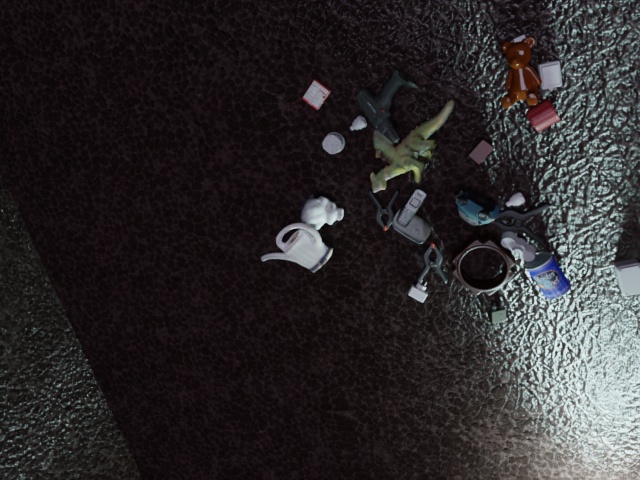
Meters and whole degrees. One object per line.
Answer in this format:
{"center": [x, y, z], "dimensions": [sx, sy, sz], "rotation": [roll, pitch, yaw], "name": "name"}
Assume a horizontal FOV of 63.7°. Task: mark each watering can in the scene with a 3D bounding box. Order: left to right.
{"center": [-0.091, 0.049, 2.106], "dimensions": [0.223, 0.106, 0.341], "rotation": [37, 137, -11], "name": "watering can"}

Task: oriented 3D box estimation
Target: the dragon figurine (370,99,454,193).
{"center": [0.301, -0.350, 1.873], "dimensions": [0.244, 0.123, 0.406], "rotation": [26, 104, 15], "name": "dragon figurine"}

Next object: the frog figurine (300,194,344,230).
{"center": [0.006, -0.102, 2.023], "dimensions": [0.160, 0.122, 0.137], "rotation": [22, 94, 20], "name": "frog figurine"}
